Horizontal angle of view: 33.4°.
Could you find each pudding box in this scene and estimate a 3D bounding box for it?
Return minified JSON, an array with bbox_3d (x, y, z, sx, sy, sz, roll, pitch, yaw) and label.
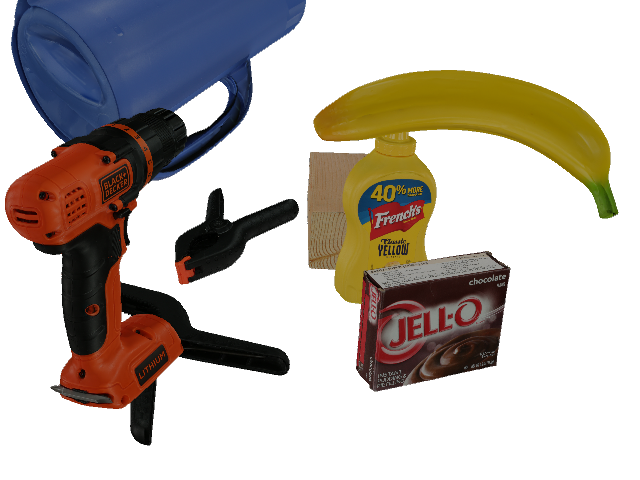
[{"bbox_3d":[0.086,0.061,0.821,0.113,0.090,0.039,-10,31,-23],"label":"pudding box"}]

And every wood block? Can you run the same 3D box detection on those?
[{"bbox_3d":[0.028,-0.046,1.527,0.091,0.090,0.206,2,28,-3],"label":"wood block"}]

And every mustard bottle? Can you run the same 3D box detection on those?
[{"bbox_3d":[0.069,-0.031,1.085,0.096,0.192,0.058,-2,22,-16],"label":"mustard bottle"}]

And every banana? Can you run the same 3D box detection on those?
[{"bbox_3d":[0.098,-0.073,0.665,0.198,0.069,0.037,15,-19,3],"label":"banana"}]

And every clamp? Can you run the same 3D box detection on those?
[{"bbox_3d":[-0.141,0.095,0.999,0.164,0.036,0.210,-18,40,-30],"label":"clamp"},{"bbox_3d":[-0.102,-0.007,1.216,0.120,0.039,0.171,-1,35,25],"label":"clamp"}]

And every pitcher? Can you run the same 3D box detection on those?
[{"bbox_3d":[-0.121,-0.170,0.904,0.145,0.149,0.242,29,50,31],"label":"pitcher"}]

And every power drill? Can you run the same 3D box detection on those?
[{"bbox_3d":[-0.145,0.010,0.767,0.057,0.188,0.184,7,26,25],"label":"power drill"}]
